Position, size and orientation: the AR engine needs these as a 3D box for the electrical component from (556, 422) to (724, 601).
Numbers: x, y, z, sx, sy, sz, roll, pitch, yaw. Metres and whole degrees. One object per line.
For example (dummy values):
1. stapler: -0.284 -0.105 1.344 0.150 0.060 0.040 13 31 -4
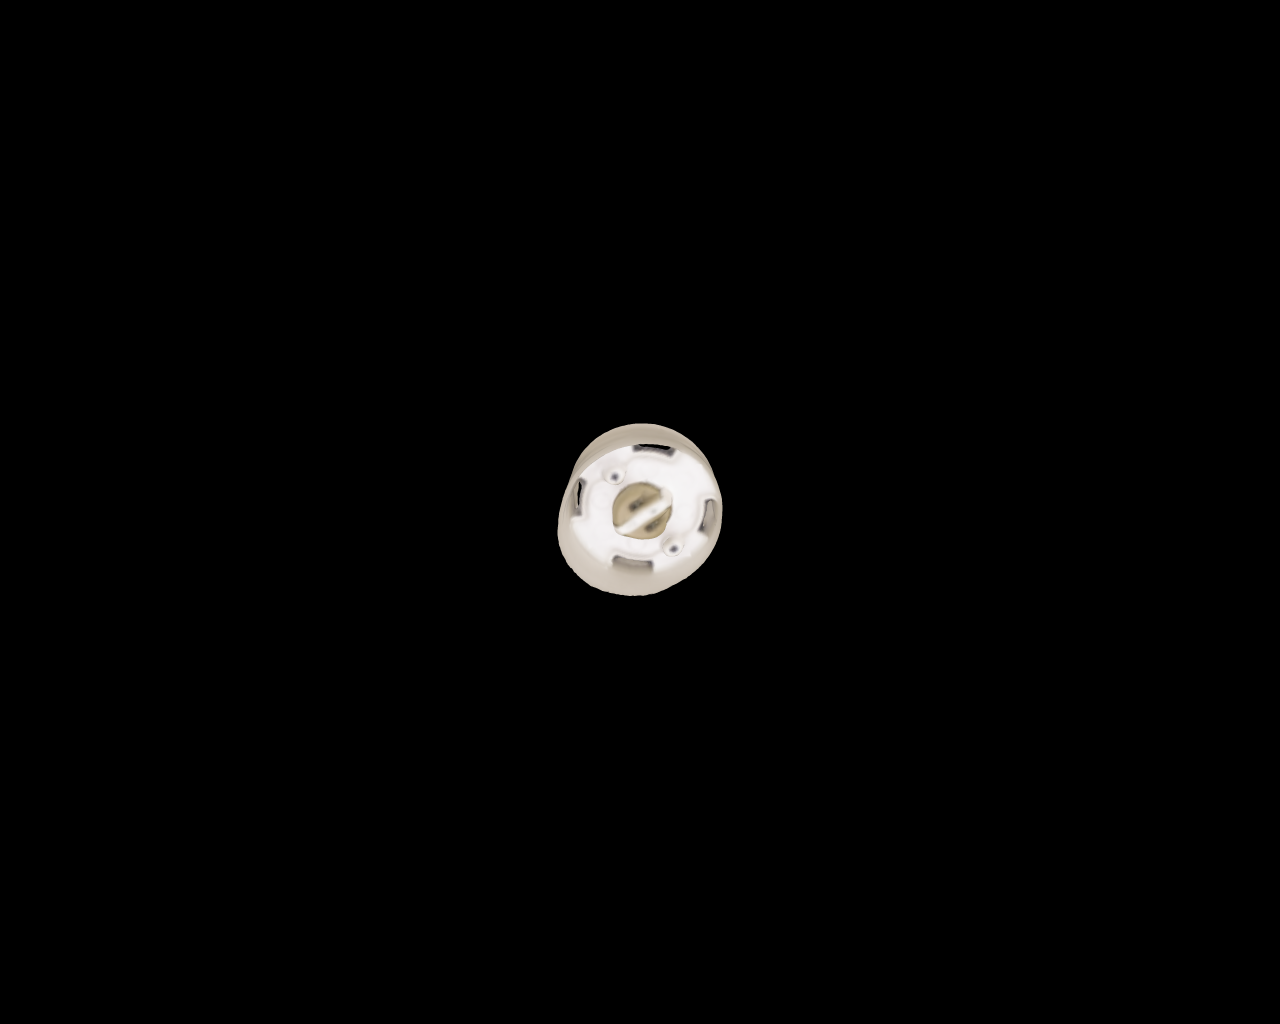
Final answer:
1. electrical component: 0.001 -0.003 0.650 0.099 0.099 0.064 0 28 0
